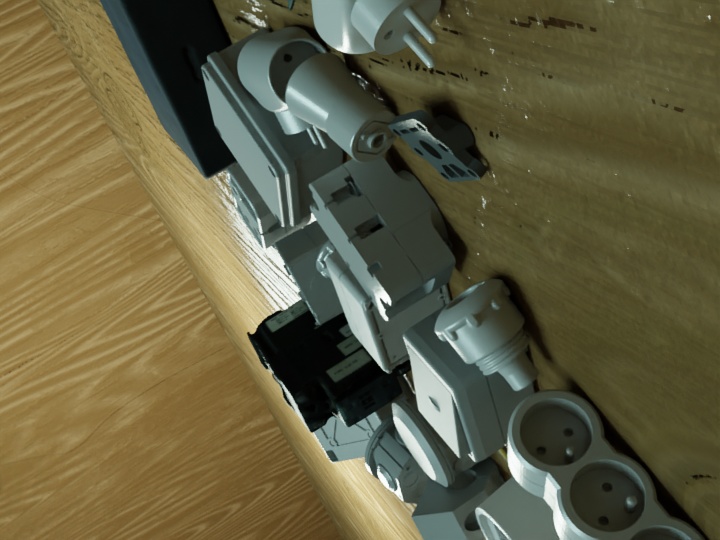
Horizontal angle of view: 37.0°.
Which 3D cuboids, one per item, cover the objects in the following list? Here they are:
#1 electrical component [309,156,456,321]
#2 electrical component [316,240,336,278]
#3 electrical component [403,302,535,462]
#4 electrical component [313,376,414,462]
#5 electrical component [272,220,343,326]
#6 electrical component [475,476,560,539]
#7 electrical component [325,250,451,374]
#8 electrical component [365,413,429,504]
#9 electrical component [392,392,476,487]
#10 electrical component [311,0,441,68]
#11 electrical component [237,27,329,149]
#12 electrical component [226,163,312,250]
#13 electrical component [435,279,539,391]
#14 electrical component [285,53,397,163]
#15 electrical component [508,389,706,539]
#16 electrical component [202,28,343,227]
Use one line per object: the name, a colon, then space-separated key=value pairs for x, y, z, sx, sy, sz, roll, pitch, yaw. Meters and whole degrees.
electrical component: x=0.016 y=-0.024 z=0.665 sx=0.089 sy=0.056 sz=0.050 roll=55 pitch=168 yaw=15
electrical component: x=0.000 y=0.000 z=0.834 sx=0.062 sy=0.048 sz=0.048 roll=46 pitch=165 yaw=22
electrical component: x=0.067 y=0.065 z=0.670 sx=0.061 sy=0.061 sz=0.096 roll=47 pitch=164 yaw=44
electrical component: x=-0.007 y=0.124 z=1.046 sx=0.109 sy=0.056 sz=0.108 roll=-22 pitch=101 yaw=49
electrical component: x=-0.032 y=-0.004 z=0.930 sx=0.061 sy=0.061 sz=0.096 roll=62 pitch=176 yaw=-19
electrical component: x=0.127 y=0.204 z=0.779 sx=0.108 sy=0.060 sz=0.108 roll=54 pitch=168 yaw=17
electrical component: x=0.022 y=0.019 z=0.739 sx=0.061 sy=0.062 sz=0.096 roll=49 pitch=165 yaw=40
electrical component: x=0.049 y=0.166 z=0.969 sx=0.051 sy=0.080 sz=0.080 roll=40 pitch=159 yaw=44
electrical component: x=0.065 y=0.132 z=0.878 sx=0.080 sy=0.051 sz=0.080 roll=55 pitch=168 yaw=17
electrical component: x=0.009 y=-0.122 z=0.473 sx=0.079 sy=0.043 sz=0.077 roll=52 pitch=168 yaw=18
electrical component: x=-0.042 y=-0.116 z=0.707 sx=0.079 sy=0.043 sz=0.077 roll=63 pitch=168 yaw=-22
electrical component: x=-0.075 y=-0.066 z=0.935 sx=0.053 sy=0.059 sz=0.095 roll=55 pitch=168 yaw=17
electrical component: x=0.076 y=0.039 z=0.611 sx=0.062 sy=0.048 sz=0.048 roll=52 pitch=169 yaw=-4
electrical component: x=-0.008 y=-0.093 z=0.632 sx=0.065 sy=0.044 sz=0.044 roll=45 pitch=163 yaw=33
electrical component: x=0.133 y=0.136 z=0.594 sx=0.138 sy=0.052 sz=0.073 roll=52 pitch=168 yaw=28
electrical component: x=-0.062 y=-0.102 z=0.795 sx=0.108 sy=0.056 sz=0.108 roll=55 pitch=168 yaw=15
